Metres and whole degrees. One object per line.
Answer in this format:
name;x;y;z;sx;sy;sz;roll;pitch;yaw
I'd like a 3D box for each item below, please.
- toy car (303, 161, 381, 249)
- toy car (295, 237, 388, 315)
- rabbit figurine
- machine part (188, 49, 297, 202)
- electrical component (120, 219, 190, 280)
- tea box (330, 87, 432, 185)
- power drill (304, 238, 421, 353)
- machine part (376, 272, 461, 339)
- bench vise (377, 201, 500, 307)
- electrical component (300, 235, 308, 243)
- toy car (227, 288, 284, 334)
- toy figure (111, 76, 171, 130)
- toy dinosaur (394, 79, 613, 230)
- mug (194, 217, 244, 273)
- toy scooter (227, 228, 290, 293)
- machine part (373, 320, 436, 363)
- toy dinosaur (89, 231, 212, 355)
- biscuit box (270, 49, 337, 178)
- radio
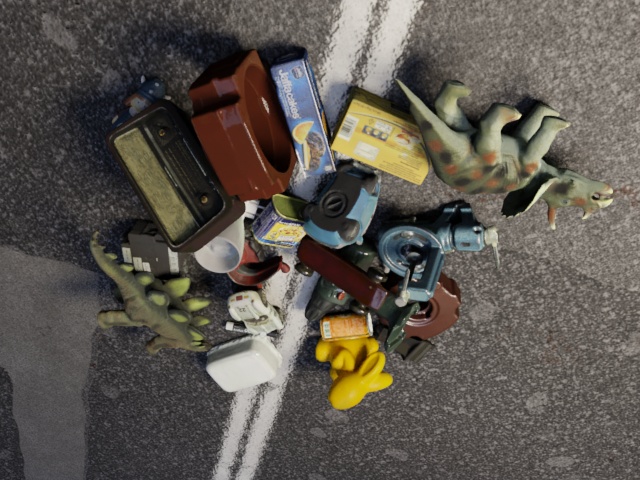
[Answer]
toy car;0.050;-0.055;0.963;0.109;0.161;0.102;27;173;30
toy car;0.040;0.059;0.998;0.202;0.053;0.089;32;102;26
rabbit figurine;0.072;0.292;1.160;0.162;0.173;0.121;-9;119;18
machine part;-0.115;-0.177;0.841;0.087;0.201;0.201;-14;122;17
electrical component;-0.338;0.021;1.094;0.134;0.058;0.114;9;123;2
tea box;0.113;-0.173;0.897;0.170;0.068;0.098;22;124;-10
power drill;0.083;0.125;1.062;0.207;0.086;0.231;41;121;28
machine part;0.200;0.128;1.102;0.179;0.056;0.179;4;126;5
bench vise;0.193;0.030;0.936;0.224;0.241;0.128;9;130;20
electrical component;-0.002;-0.003;1.056;0.063;0.021;0.094;21;123;-8
toy car;-0.131;0.154;1.123;0.074;0.056;0.201;-13;151;8
toy figure;-0.314;-0.213;0.932;0.064;0.058;0.154;18;127;-37
toy dinosaur;0.259;-0.127;0.835;0.405;0.131;0.192;9;118;-18
mug;-0.184;-0.004;0.967;0.110;0.107;0.080;3;126;7
toy scooter;-0.139;0.039;1.070;0.135;0.075;0.183;-13;127;18
machine part;0.178;0.224;1.182;0.139;0.039;0.084;30;128;-15
toy dinosaur;-0.340;0.129;1.093;0.199;0.105;0.470;-12;143;21
biscuit box;-0.024;-0.207;0.895;0.059;0.063;0.202;-11;123;13
radio;-0.231;-0.104;0.876;0.131;0.073;0.229;-34;85;6
